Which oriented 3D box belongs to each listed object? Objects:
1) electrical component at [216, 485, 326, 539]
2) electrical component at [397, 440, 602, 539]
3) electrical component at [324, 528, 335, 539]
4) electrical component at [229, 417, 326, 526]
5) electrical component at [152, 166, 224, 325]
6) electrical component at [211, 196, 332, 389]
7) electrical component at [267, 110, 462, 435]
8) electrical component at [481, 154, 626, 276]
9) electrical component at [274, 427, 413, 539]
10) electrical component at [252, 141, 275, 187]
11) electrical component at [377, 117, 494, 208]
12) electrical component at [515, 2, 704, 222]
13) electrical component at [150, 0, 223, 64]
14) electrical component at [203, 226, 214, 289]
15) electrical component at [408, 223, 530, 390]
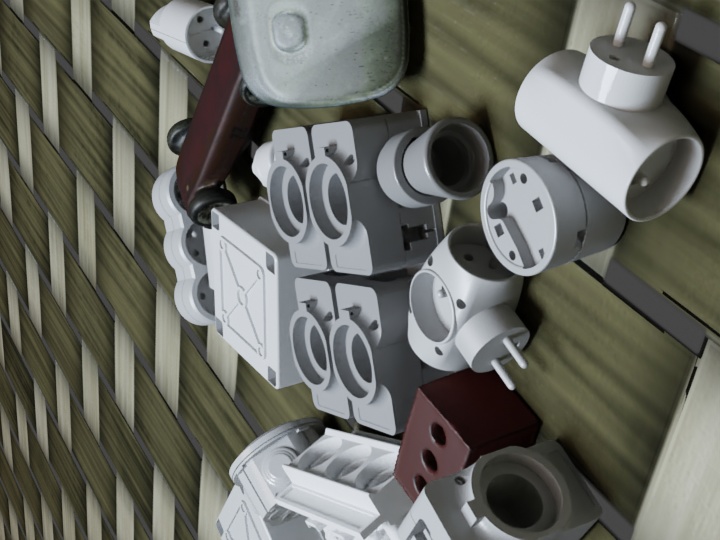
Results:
[{"bbox_3d":[-0.066,0.227,0.886,0.108,0.056,0.108,62,148,25],"label":"electrical component"},{"bbox_3d":[0.074,0.130,0.565,0.050,0.089,0.055,59,146,30],"label":"electrical component"},{"bbox_3d":[-0.005,0.203,0.785,0.078,0.040,0.040,50,142,39],"label":"electrical component"},{"bbox_3d":[-0.053,0.151,0.810,0.051,0.080,0.080,56,145,24],"label":"electrical component"},{"bbox_3d":[-0.144,-0.020,0.924,0.074,0.052,0.138,-9,93,61],"label":"electrical component"},{"bbox_3d":[-0.063,0.014,0.792,0.109,0.056,0.108,34,130,50],"label":"electrical component"},{"bbox_3d":[0.000,0.000,0.672,0.105,0.060,0.186,6,107,60],"label":"electrical component"},{"bbox_3d":[0.093,-0.029,0.511,0.055,0.047,0.055,32,128,52],"label":"electrical component"},{"bbox_3d":[0.006,0.150,0.718,0.121,0.079,0.063,-1,122,60],"label":"electrical component"},{"bbox_3d":[-0.049,-0.077,0.754,0.061,0.035,0.035,-11,92,58],"label":"electrical component"},{"bbox_3d":[0.040,-0.058,0.594,0.055,0.045,0.045,-5,97,62],"label":"electrical component"},{"bbox_3d":[0.111,-0.074,0.462,0.077,0.044,0.079,50,141,39],"label":"electrical component"},{"bbox_3d":[-0.134,-0.191,0.845,0.081,0.043,0.043,32,128,51],"label":"electrical component"},{"bbox_3d":[-0.101,0.001,0.867,0.043,0.043,0.081,21,120,56],"label":"electrical component"},{"bbox_3d":[0.065,0.029,0.585,0.079,0.044,0.077,57,145,32],"label":"electrical component"}]
